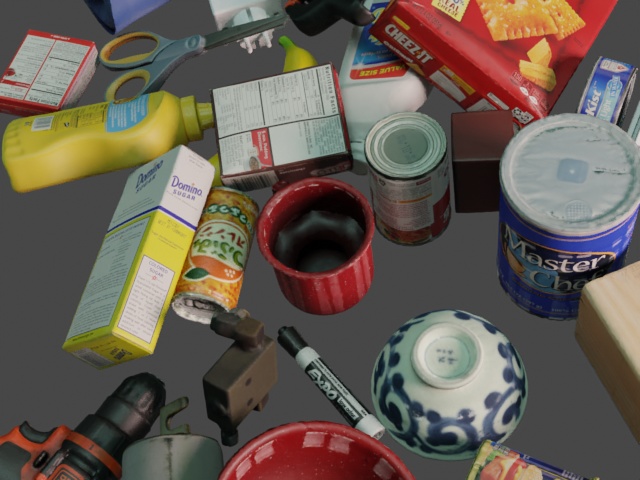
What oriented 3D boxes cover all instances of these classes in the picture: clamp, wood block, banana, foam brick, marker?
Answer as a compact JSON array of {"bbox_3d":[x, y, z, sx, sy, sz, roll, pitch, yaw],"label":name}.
[{"bbox_3d":[0.019,-0.218,0.962,0.039,0.172,0.120,45,56,-18],"label":"clamp"},{"bbox_3d":[0.271,0.117,0.754,0.090,0.091,0.206,-22,59,-4],"label":"wood block"},{"bbox_3d":[-0.049,-0.107,0.969,0.070,0.037,0.197,8,56,39],"label":"banana"},{"bbox_3d":[0.136,-0.065,0.889,0.051,0.078,0.053,-2,59,9],"label":"foam brick"},{"bbox_3d":[0.006,0.111,0.839,0.020,0.020,0.121,-37,61,-13],"label":"marker"}]

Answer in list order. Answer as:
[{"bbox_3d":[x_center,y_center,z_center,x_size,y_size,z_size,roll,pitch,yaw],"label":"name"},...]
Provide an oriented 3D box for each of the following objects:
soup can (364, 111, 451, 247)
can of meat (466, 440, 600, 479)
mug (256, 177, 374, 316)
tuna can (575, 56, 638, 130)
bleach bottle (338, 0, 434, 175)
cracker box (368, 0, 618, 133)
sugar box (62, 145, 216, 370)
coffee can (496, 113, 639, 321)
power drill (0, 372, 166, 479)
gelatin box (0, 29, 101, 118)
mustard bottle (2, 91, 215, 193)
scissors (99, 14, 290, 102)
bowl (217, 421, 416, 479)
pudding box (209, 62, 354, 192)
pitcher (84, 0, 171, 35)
[{"bbox_3d":[0.073,-0.049,0.875,0.068,0.102,0.068,-4,58,6],"label":"soup can"},{"bbox_3d":[0.138,0.200,0.746,0.084,0.057,0.102,19,64,21],"label":"can of meat"},{"bbox_3d":[-0.006,0.001,0.869,0.093,0.081,0.117,-32,60,-11],"label":"mug"},{"bbox_3d":[0.237,-0.109,0.896,0.034,0.086,0.086,19,64,17],"label":"tuna can"},{"bbox_3d":[0.076,-0.169,0.971,0.103,0.068,0.250,11,64,14],"label":"bleach bottle"},{"bbox_3d":[0.167,-0.217,0.937,0.164,0.072,0.213,38,68,-9],"label":"cracker box"},{"bbox_3d":[-0.147,0.014,0.878,0.094,0.048,0.176,-19,44,49],"label":"sugar box"},{"bbox_3d":[0.187,-0.014,0.815,0.103,0.140,0.103,-4,59,6],"label":"coffee can"},{"bbox_3d":[-0.235,0.140,0.819,0.188,0.057,0.184,31,62,12],"label":"power drill"},{"bbox_3d":[-0.263,-0.157,1.032,0.073,0.030,0.089,12,62,14],"label":"gelatin box"},{"bbox_3d":[-0.182,-0.095,0.959,0.191,0.058,0.096,-12,27,0],"label":"mustard bottle"},{"bbox_3d":[-0.127,-0.164,0.997,0.202,0.016,0.096,2,68,27],"label":"scissors"},{"bbox_3d":[-0.004,0.211,0.745,0.162,0.055,0.162,6,59,-11],"label":"bowl"},{"bbox_3d":[-0.033,-0.095,0.908,0.113,0.039,0.090,-11,68,5],"label":"pudding box"},{"bbox_3d":[-0.141,-0.318,1.061,0.242,0.145,0.149,-31,72,-14],"label":"pitcher"}]
